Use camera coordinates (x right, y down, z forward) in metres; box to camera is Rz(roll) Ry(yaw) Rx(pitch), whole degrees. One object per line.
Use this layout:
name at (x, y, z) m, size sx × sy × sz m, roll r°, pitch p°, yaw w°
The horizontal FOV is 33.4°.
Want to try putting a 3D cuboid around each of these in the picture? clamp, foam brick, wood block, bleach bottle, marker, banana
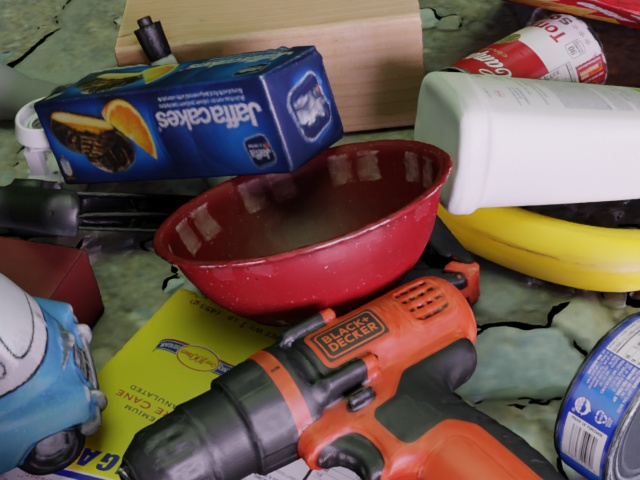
clamp at (0.009, 0.009, 0.639) m, size 0.172 × 0.039 × 0.120 m, roll 25°, pitch 68°, yaw 30°
foam brick at (-0.177, 0.036, 0.629) m, size 0.078 × 0.053 × 0.051 m, roll 8°, pitch 44°, yaw 17°
wood block at (-0.031, -0.131, 0.764) m, size 0.206 × 0.090 × 0.091 m, roll -6°, pitch 41°, yaw 4°
bleach bottle at (0.189, -0.059, 0.638) m, size 0.250 × 0.068 × 0.102 m, roll 0°, pitch 26°, yaw -10°
marker at (-0.092, -0.091, 0.709) m, size 0.020 × 0.121 × 0.020 m, roll -21°, pitch 17°, yaw 7°
clamp at (-0.168, -0.020, 0.673) m, size 0.210 × 0.036 × 0.164 m, roll 4°, pitch 1°, yaw 35°
banana at (0.128, -0.005, 0.638) m, size 0.198 × 0.037 × 0.069 m, roll 16°, pitch 30°, yaw 24°

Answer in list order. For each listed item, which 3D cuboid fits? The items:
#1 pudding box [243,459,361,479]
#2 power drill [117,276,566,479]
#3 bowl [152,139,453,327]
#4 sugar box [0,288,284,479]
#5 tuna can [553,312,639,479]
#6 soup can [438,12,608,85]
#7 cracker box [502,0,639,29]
pudding box at (0.008, 0.117, 0.515) m, size 0.090 × 0.039 × 0.113 m, roll 21°, pitch 51°, yaw 26°
power drill at (0.030, 0.107, 0.452) m, size 0.184 × 0.057 × 0.188 m, roll -27°, pitch 50°, yaw -22°
bowl at (-0.004, 0.001, 0.566) m, size 0.162 × 0.055 × 0.162 m, roll -14°, pitch 20°, yaw 5°
sugar box at (-0.087, 0.106, 0.538) m, size 0.093 × 0.048 × 0.176 m, roll 19°, pitch 47°, yaw 28°
tuna can at (0.149, 0.077, 0.500) m, size 0.086 × 0.086 × 0.034 m, roll -34°, pitch 45°, yaw -26°
soup can at (0.135, -0.104, 0.721) m, size 0.102 × 0.068 × 0.069 m, roll -29°, pitch 45°, yaw -23°
cracker box at (0.198, -0.190, 0.752) m, size 0.214 × 0.072 × 0.163 m, roll 24°, pitch 15°, yaw 31°
